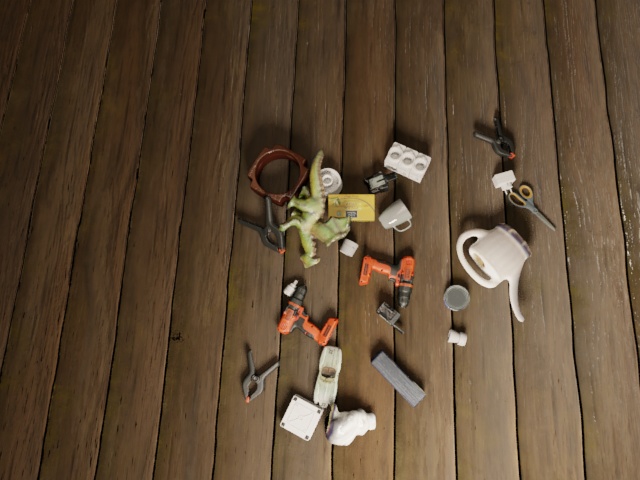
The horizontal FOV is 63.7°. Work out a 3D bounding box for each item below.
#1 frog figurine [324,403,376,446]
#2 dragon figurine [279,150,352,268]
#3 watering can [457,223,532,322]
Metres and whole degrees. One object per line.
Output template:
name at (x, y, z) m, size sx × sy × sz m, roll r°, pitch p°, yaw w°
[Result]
frog figurine at (0.099, 0.606, 1.666) m, size 0.159 × 0.125 × 0.135 m, roll 15°, pitch 111°, yaw -1°
dragon figurine at (0.006, -0.092, 1.824) m, size 0.244 × 0.122 × 0.407 m, roll 28°, pitch 101°, yaw 18°
watering can at (0.632, 0.087, 1.767) m, size 0.225 × 0.102 × 0.351 m, roll -38°, pitch 75°, yaw -7°
